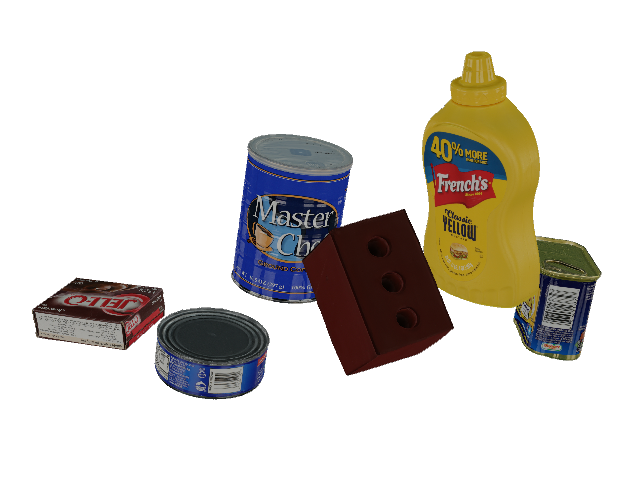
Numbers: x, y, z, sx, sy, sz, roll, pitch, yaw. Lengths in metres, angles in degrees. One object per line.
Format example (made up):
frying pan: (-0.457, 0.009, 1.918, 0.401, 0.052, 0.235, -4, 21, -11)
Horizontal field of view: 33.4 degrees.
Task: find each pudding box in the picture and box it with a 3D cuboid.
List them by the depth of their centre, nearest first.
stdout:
pudding box: (-0.238, 0.078, 1.150, 0.114, 0.039, 0.090, 4, 21, 19)

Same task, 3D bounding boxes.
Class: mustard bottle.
mustard bottle: (0.121, -0.049, 0.812, 0.058, 0.192, 0.096, -24, 31, -36)

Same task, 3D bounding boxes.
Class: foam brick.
foam brick: (0.032, 0.031, 0.621, 0.052, 0.078, 0.051, -16, -13, -27)

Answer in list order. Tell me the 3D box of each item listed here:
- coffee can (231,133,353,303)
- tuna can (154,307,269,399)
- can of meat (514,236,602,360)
coffee can: (-0.029, -0.023, 1.053, 0.102, 0.140, 0.103, 8, 22, -3)
tuna can: (-0.083, 0.086, 0.816, 0.086, 0.034, 0.086, 7, 23, -3)
can of meat: (0.216, 0.053, 0.986, 0.057, 0.084, 0.102, 7, 18, -1)
